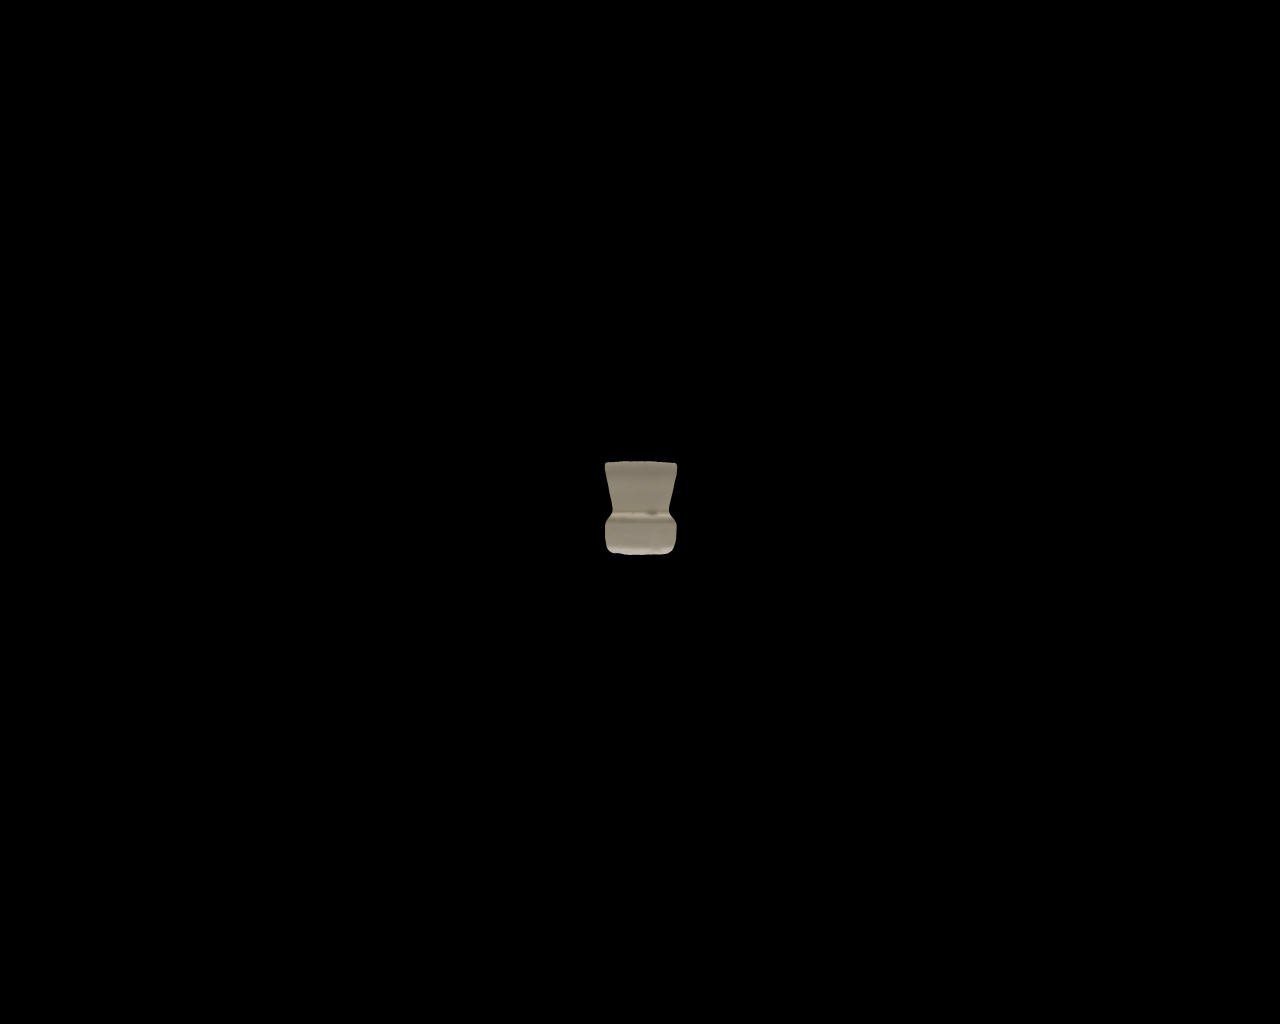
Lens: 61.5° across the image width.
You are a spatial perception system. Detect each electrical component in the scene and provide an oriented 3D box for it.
[{"bbox_3d":[0.001,-0.003,0.650,0.045,0.055,0.045,0,0,0],"label":"electrical component"}]
